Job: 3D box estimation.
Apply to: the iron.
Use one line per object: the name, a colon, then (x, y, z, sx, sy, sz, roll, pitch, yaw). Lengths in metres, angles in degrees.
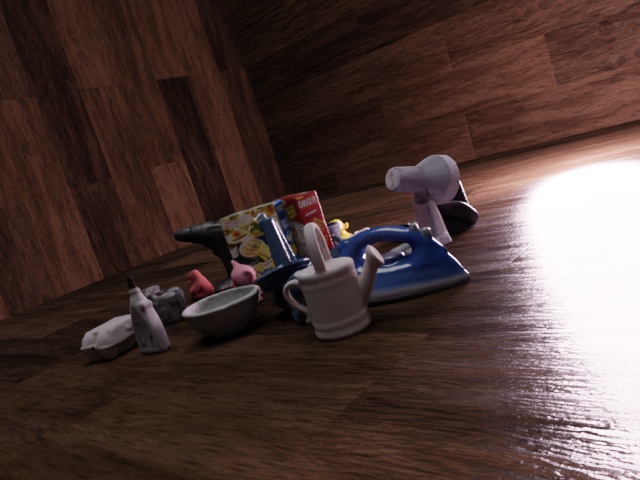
iron: (0.140, 0.032, 1.079, 0.257, 0.141, 0.119, -13, 10, 27)

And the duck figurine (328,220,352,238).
duck figurine: (0.050, -0.019, 1.778, 0.104, 0.086, 0.077, -18, 9, -5)

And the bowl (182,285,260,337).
bowl: (-0.197, 0.157, 1.196, 0.167, 0.075, 0.167, -17, 9, 3)

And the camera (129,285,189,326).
camera: (-0.412, 0.163, 1.507, 0.143, 0.101, 0.137, -16, 9, 8)

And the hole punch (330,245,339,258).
hole punch: (0.058, 0.060, 1.241, 0.108, 0.091, 0.101, -13, 10, 29)

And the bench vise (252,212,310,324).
bench vise: (-0.058, 0.045, 1.139, 0.122, 0.220, 0.206, -25, 11, -38)

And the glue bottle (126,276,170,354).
glue bottle: (-0.377, 0.158, 1.224, 0.078, 0.173, 0.037, -11, 11, 37)

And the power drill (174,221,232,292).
power drill: (-0.294, 0.040, 1.685, 0.229, 0.208, 0.075, -17, 9, 6)

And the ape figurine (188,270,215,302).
ape figurine: (-0.344, 0.128, 1.620, 0.076, 0.092, 0.078, -13, 10, 29)

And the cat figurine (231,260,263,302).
cat figurine: (-0.185, 0.099, 1.396, 0.067, 0.118, 0.127, -19, 9, -8)

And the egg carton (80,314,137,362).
egg carton: (-0.476, 0.226, 1.343, 0.107, 0.069, 0.151, -13, 10, 28)

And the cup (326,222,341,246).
cup: (0.015, 0.006, 1.657, 0.092, 0.095, 0.117, -25, 11, -39)

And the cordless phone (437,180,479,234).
cordless phone: (0.321, -0.114, 1.492, 0.094, 0.185, 0.147, -24, 11, -35)

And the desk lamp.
desk lamp: (0.248, -0.088, 1.380, 0.204, 0.213, 0.117, -23, 10, -31)

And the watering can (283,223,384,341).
watering can: (0.021, 0.060, 0.968, 0.173, 0.194, 0.100, -19, 9, -10)
